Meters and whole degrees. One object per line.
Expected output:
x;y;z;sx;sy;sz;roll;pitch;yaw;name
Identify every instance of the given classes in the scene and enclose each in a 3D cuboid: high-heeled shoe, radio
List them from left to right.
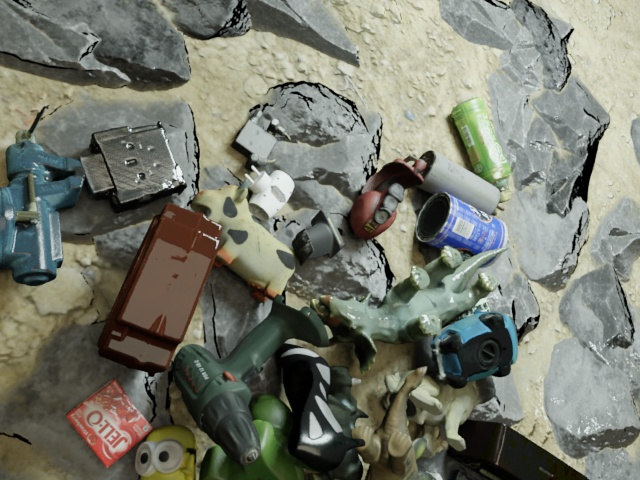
-0.037;0.215;0.737;0.145;0.249;0.086;20;102;-44;high-heeled shoe
0.347;0.397;0.942;0.229;0.131;0.073;36;64;-15;radio

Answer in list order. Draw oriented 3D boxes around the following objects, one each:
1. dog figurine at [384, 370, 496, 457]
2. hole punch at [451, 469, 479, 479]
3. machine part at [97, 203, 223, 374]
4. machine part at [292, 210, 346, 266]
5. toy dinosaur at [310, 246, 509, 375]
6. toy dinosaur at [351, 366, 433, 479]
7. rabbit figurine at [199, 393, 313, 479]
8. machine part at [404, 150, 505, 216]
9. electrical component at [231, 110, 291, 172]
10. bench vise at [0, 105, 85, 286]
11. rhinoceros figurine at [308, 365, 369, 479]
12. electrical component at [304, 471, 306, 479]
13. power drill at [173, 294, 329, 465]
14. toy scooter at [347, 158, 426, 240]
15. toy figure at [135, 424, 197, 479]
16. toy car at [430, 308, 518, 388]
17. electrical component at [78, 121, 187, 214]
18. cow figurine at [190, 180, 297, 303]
0.211;0.253;0.941;0.172;0.121;0.190;55;47;-9;dog figurine
0.267;0.472;0.920;0.142;0.092;0.115;32;92;-20;hole punch
-0.212;0.065;0.700;0.087;0.201;0.201;26;67;-17;machine part
-0.002;-0.003;0.894;0.139;0.039;0.084;-31;100;-61;machine part
0.167;0.111;0.913;0.405;0.192;0.131;-12;70;-40;toy dinosaur
0.095;0.414;0.782;0.198;0.105;0.471;25;80;-57;toy dinosaur
-0.062;0.288;0.751;0.159;0.121;0.170;39;21;-12;rabbit figurine
0.268;-0.107;1.059;0.243;0.079;0.079;27;67;-19;machine part
-0.100;-0.166;0.905;0.078;0.045;0.102;40;63;-15;electrical component
-0.423;-0.048;0.669;0.240;0.129;0.223;-1;78;-34;bench vise
0.030;0.292;0.830;0.112;0.073;0.190;-2;84;-43;rhinoceros figurine
-0.037;0.407;0.786;0.075;0.047;0.119;6;51;-28;electrical component
-0.085;0.174;0.724;0.207;0.232;0.085;-43;125;-23;power drill
0.125;-0.083;0.949;0.075;0.135;0.184;39;65;-16;toy scooter
-0.198;0.338;0.706;0.082;0.089;0.180;-7;84;-13;toy figure
0.248;0.182;0.912;0.162;0.103;0.109;-17;99;-18;toy car
-0.280;-0.105;0.792;0.134;0.058;0.115;-23;86;-30;electrical component
-0.117;-0.005;0.834;0.195;0.085;0.127;41;61;-16;cow figurine
